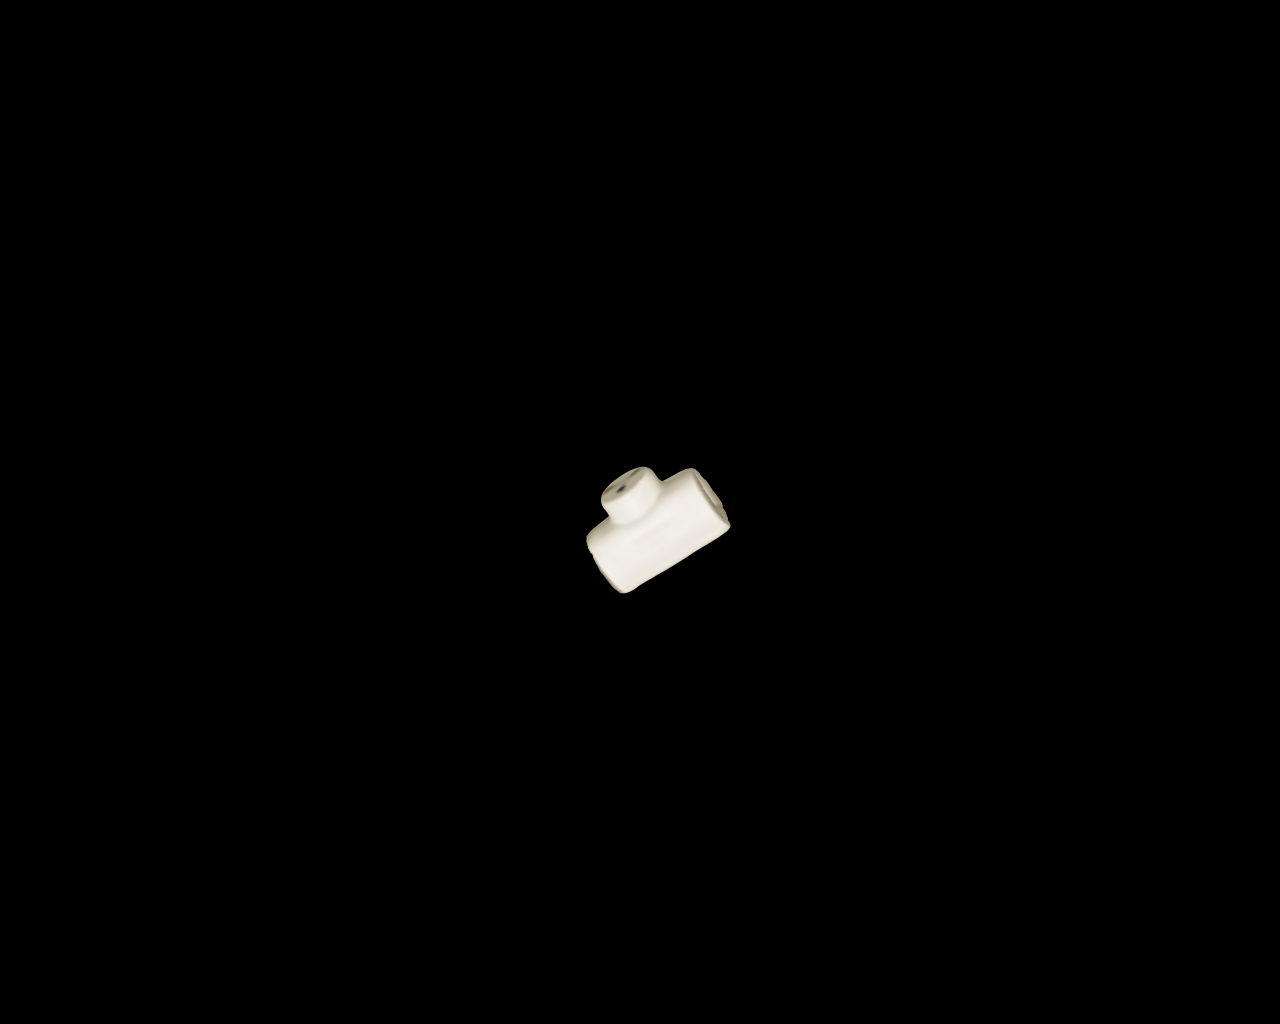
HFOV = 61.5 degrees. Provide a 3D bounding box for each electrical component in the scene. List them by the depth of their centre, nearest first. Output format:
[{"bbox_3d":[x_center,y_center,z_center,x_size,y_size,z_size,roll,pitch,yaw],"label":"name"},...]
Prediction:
[{"bbox_3d":[0.001,-0.003,0.650,0.077,0.079,0.043,-33,16,11],"label":"electrical component"}]
